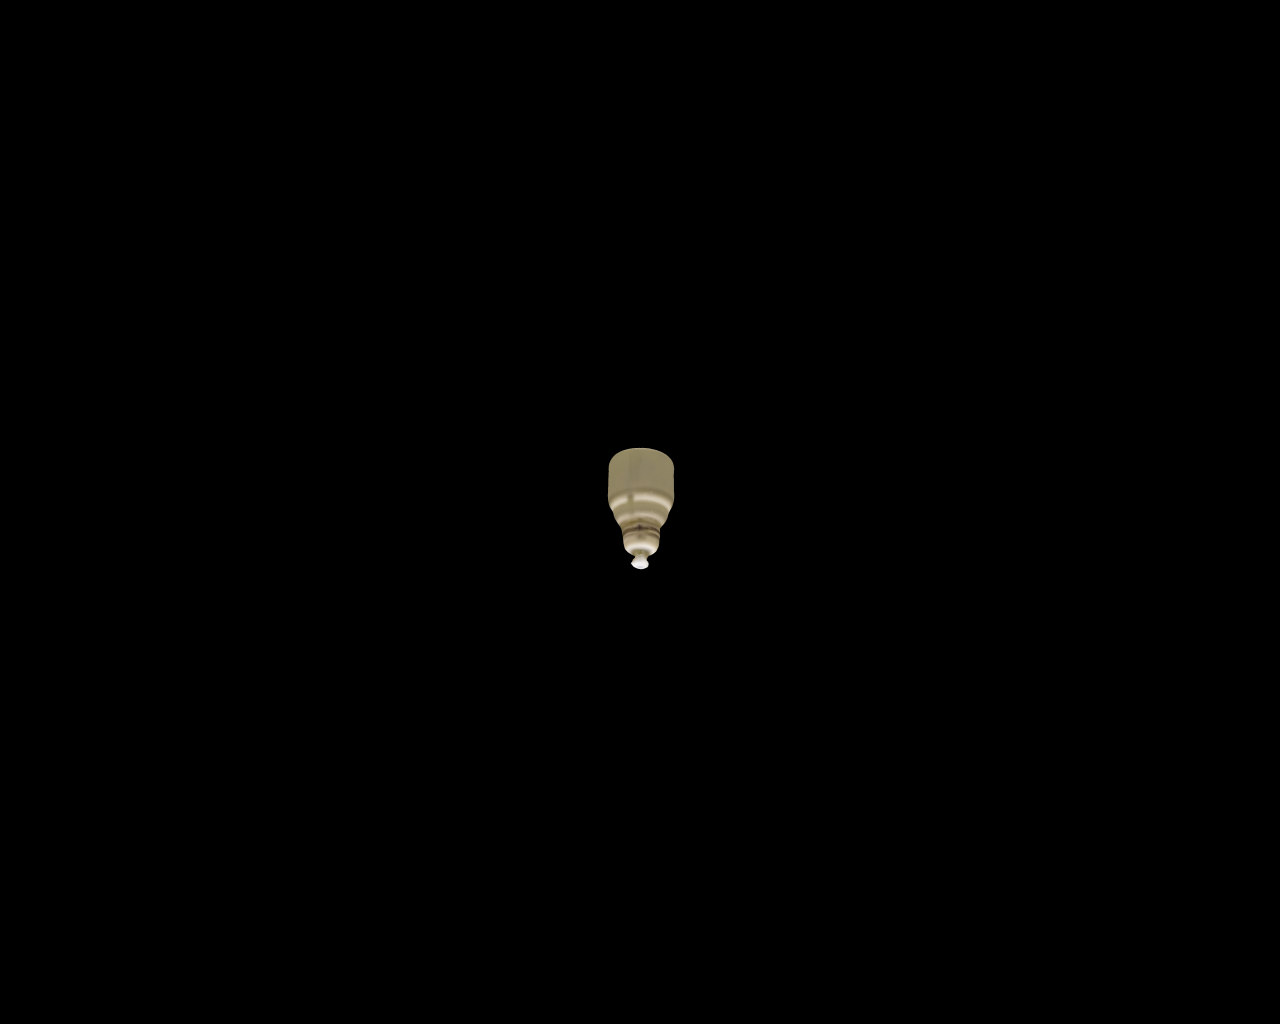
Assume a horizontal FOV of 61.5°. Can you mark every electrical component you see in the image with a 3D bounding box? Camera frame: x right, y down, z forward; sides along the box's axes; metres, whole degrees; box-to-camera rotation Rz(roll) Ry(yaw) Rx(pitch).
[{"bbox_3d":[0.001,-0.003,0.650,0.040,0.078,0.040,0,-26,0],"label":"electrical component"}]
